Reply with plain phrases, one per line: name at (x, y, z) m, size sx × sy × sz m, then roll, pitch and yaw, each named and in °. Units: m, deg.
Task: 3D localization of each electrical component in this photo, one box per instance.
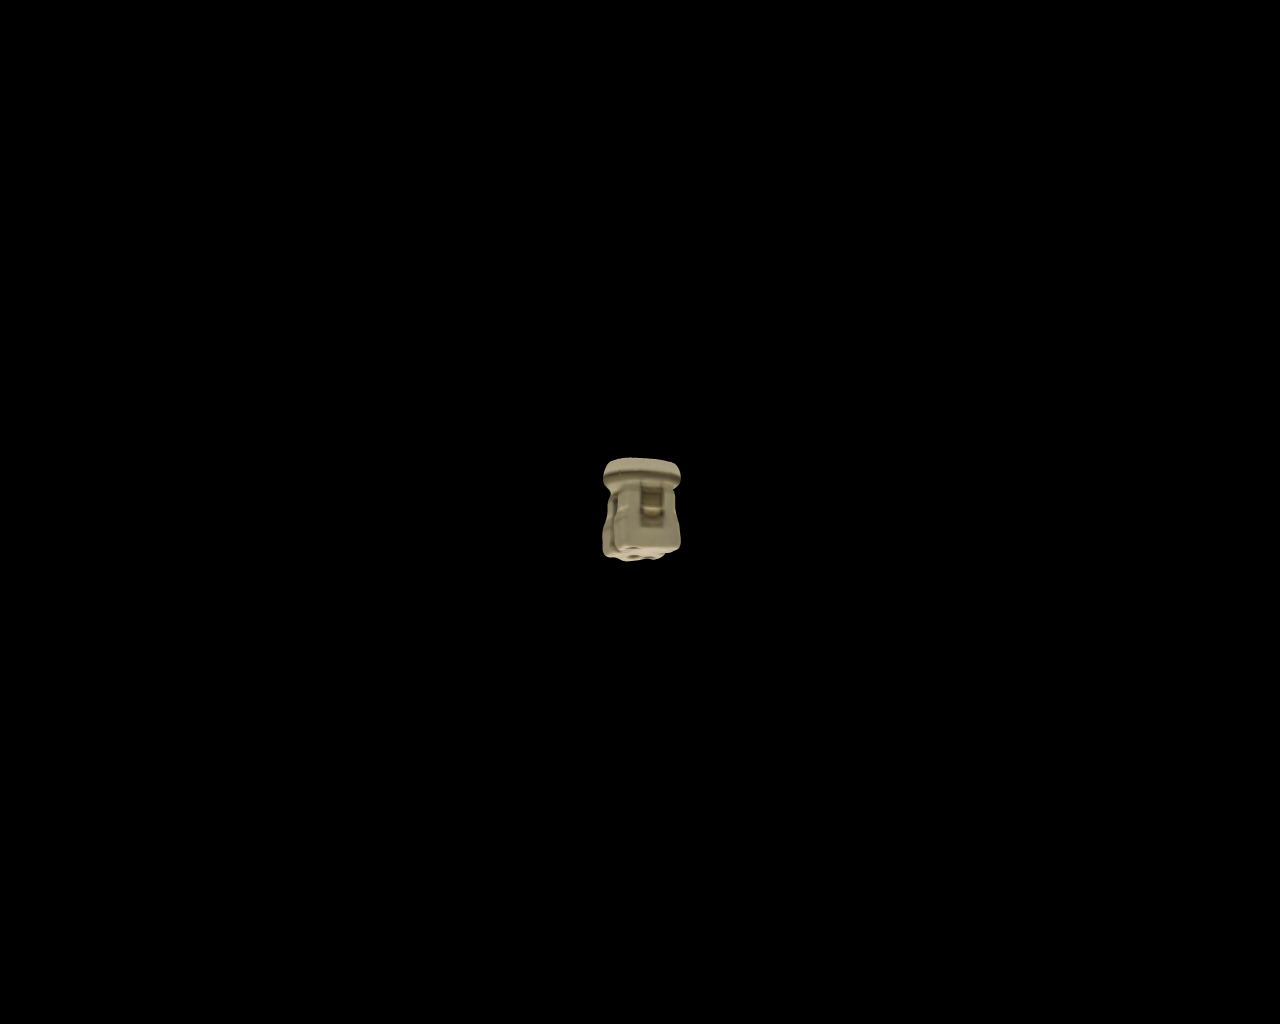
electrical component at (0.001, -0.003, 0.650) m, size 0.048 × 0.055 × 0.066 m, roll 4°, pitch -12°, yaw -19°
